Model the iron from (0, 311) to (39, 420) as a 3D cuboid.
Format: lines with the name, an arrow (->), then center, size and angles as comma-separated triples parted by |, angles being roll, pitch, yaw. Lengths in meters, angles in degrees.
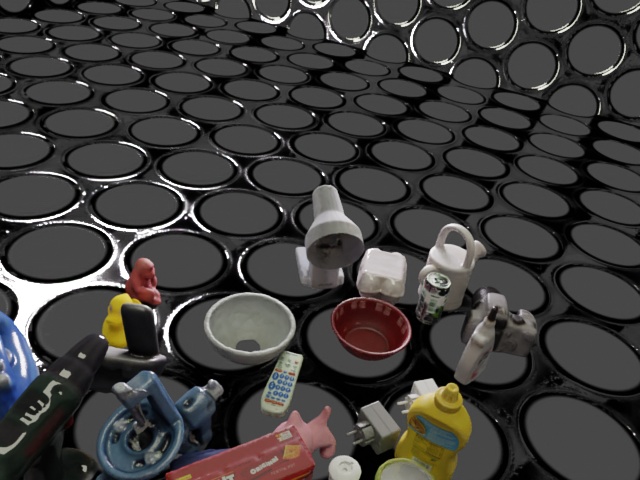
iron -> -0.507, 0.195, 0.898 | 0.119, 0.141, 0.257 | -18, 43, -34

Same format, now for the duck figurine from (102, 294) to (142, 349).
duck figurine -> -0.364, 0.138, 1.063 | 0.077, 0.086, 0.104 | 13, 35, 5

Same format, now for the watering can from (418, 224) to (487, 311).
watering can -> 0.288, 0.048, 1.250 | 0.100, 0.194, 0.173 | 27, 38, 24

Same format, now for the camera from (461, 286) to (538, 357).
camera -> 0.373, 0.156, 1.198 | 0.143, 0.101, 0.137 | 12, 35, 4

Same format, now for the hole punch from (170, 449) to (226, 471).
hole punch -> -0.161, 0.341, 0.814 | 0.109, 0.091, 0.101 | -4, 37, -18

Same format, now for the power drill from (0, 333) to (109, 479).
power drill -> -0.360, 0.265, 0.773 | 0.075, 0.208, 0.230 | 17, 35, 12

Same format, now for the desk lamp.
desk lamp -> 0.011, 0.004, 1.230 | 0.118, 0.213, 0.203 | 0, 36, -13

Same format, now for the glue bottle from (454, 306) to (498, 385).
glue bottle -> 0.300, 0.191, 1.067 | 0.037, 0.173, 0.078 | 32, 41, 30

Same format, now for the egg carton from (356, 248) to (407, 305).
egg carton -> 0.138, 0.080, 1.279 | 0.107, 0.069, 0.150 | 12, 35, 3

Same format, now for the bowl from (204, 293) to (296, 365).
bowl -> -0.131, 0.178, 1.070 | 0.167, 0.075, 0.167 | 6, 35, -4

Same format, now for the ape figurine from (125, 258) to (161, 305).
ape figurine -> -0.351, 0.078, 1.146 | 0.076, 0.092, 0.078 | 12, 35, 4

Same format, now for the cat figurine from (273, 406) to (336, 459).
cat figurine -> -0.028, 0.302, 0.878 | 0.067, 0.118, 0.128 | 34, 41, 31

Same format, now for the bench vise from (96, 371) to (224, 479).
bench vise -> -0.235, 0.245, 0.821 | 0.121, 0.220, 0.208 | 19, 36, 15

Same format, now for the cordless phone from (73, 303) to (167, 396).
cordless phone -> -0.332, 0.164, 0.944 | 0.147, 0.185, 0.094 | 7, 35, -3
